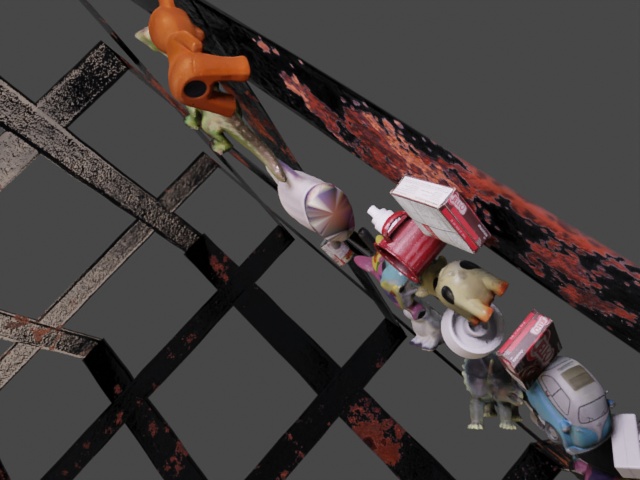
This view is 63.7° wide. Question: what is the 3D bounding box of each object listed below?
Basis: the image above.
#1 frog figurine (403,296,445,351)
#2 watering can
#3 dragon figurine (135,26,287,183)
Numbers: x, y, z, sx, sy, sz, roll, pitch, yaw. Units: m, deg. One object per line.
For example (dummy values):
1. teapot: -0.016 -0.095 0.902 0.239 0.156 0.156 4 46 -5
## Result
1. frog figurine: 0.297 0.217 1.446 0.138 0.123 0.159 -119 19 -84
2. watering can: 0.004 -0.060 1.195 0.342 0.104 0.227 48 172 -35
3. dragon figurine: -0.214 -0.293 1.027 0.413 0.123 0.239 40 166 15
